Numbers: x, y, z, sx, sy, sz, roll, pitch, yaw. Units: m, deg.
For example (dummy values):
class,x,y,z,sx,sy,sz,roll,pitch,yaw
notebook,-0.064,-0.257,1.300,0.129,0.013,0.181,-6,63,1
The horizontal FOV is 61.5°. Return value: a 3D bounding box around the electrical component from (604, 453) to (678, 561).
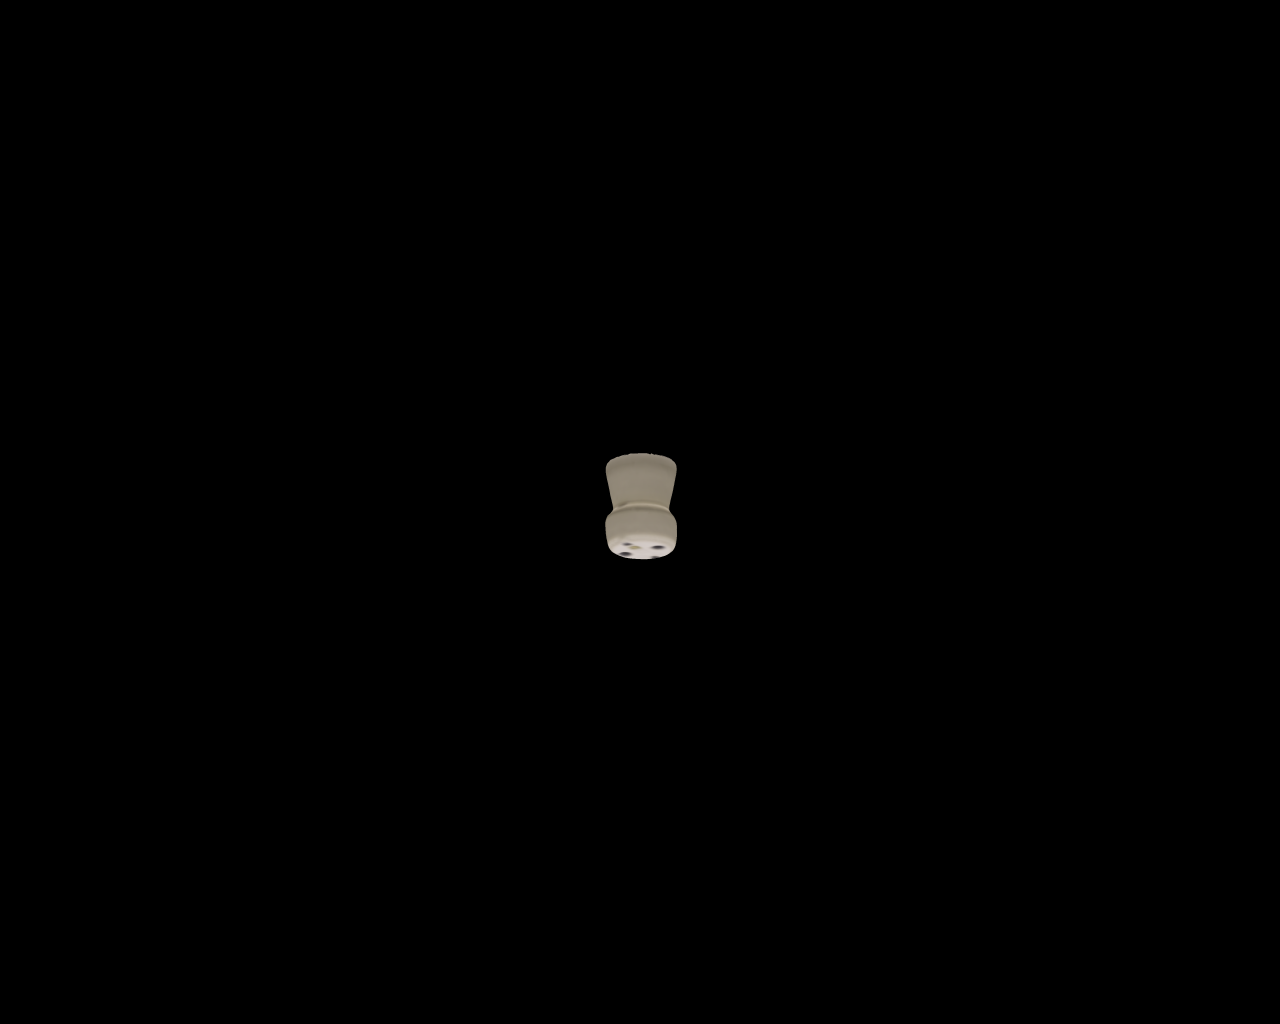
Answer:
class,x,y,z,sx,sy,sz,roll,pitch,yaw
electrical component,0.001,-0.003,0.650,0.045,0.055,0.044,0,-19,0
